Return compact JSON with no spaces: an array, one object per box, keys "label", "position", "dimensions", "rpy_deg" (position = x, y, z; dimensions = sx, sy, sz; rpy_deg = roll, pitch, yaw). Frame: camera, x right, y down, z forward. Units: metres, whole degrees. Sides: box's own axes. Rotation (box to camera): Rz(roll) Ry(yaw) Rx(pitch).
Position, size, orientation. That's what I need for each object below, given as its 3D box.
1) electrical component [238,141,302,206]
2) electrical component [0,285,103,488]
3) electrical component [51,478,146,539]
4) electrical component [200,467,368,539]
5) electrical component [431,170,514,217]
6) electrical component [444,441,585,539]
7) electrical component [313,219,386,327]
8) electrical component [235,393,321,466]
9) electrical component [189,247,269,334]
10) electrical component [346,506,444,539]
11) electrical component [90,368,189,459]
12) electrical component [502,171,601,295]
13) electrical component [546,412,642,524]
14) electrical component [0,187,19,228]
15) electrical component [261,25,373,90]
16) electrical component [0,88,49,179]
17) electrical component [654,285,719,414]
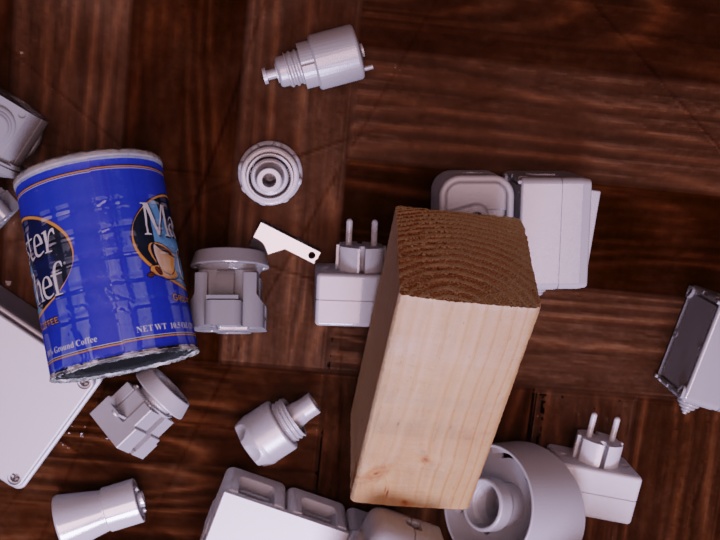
[{"label":"electrical component","position":[-0.065,-0.068,0.776],"dimensions":[0.048,0.062,0.048],"rpy_deg":[-1,101,-4]},{"label":"electrical component","position":[-0.261,0.085,0.794],"dimensions":[0.109,0.056,0.108],"rpy_deg":[36,96,-9]},{"label":"electrical component","position":[-0.198,0.185,0.825],"dimensions":[0.065,0.044,0.044],"rpy_deg":[-16,101,-6]},{"label":"electrical component","position":[-0.048,0.222,0.830],"dimensions":[0.150,0.061,0.089],"rpy_deg":[20,98,-7]},{"label":"electrical component","position":[0.081,-0.025,0.795],"dimensions":[0.054,0.059,0.095],"rpy_deg":[-1,100,-4]},{"label":"electrical component","position":[0.115,0.180,0.819],"dimensions":[0.064,0.099,0.099],"rpy_deg":[11,101,-40]},{"label":"electrical component","position":[0.000,0.000,0.800],"dimensions":[0.066,0.047,0.076],"rpy_deg":[2,100,-4]},{"label":"electrical component","position":[-0.060,0.118,0.820],"dimensions":[0.062,0.043,0.043],"rpy_deg":[-34,101,1]},{"label":"electrical component","position":[-0.096,0.015,0.786],"dimensions":[0.058,0.078,0.057],"rpy_deg":[0,82,0]},{"label":"electrical component","position":[0.015,0.223,0.775],"dimensions":[0.059,0.053,0.095],"rpy_deg":[21,98,-7]},{"label":"electrical component","position":[-0.162,0.105,0.806],"dimensions":[0.055,0.066,0.048],"rpy_deg":[-44,65,-4]},{"label":"electrical component","position":[0.140,-0.024,0.798],"dimensions":[0.061,0.061,0.096],"rpy_deg":[0,101,-4]},{"label":"electrical component","position":[0.183,0.149,0.840],"dimensions":[0.066,0.047,0.076],"rpy_deg":[12,99,-6]},{"label":"electrical component","position":[-0.281,-0.049,0.768],"dimensions":[0.055,0.066,0.048],"rpy_deg":[50,49,-9]},{"label":"electrical component","position":[-0.032,-0.149,0.774],"dimensions":[0.078,0.040,0.040],"rpy_deg":[-15,101,-1]},{"label":"electrical component","position":[-0.261,-0.102,0.748],"dimensions":[0.080,0.080,0.051],"rpy_deg":[33,92,-9]},{"label":"electrical component","position":[0.274,0.069,0.824],"dimensions":[0.061,0.061,0.096],"rpy_deg":[18,99,-7]}]
